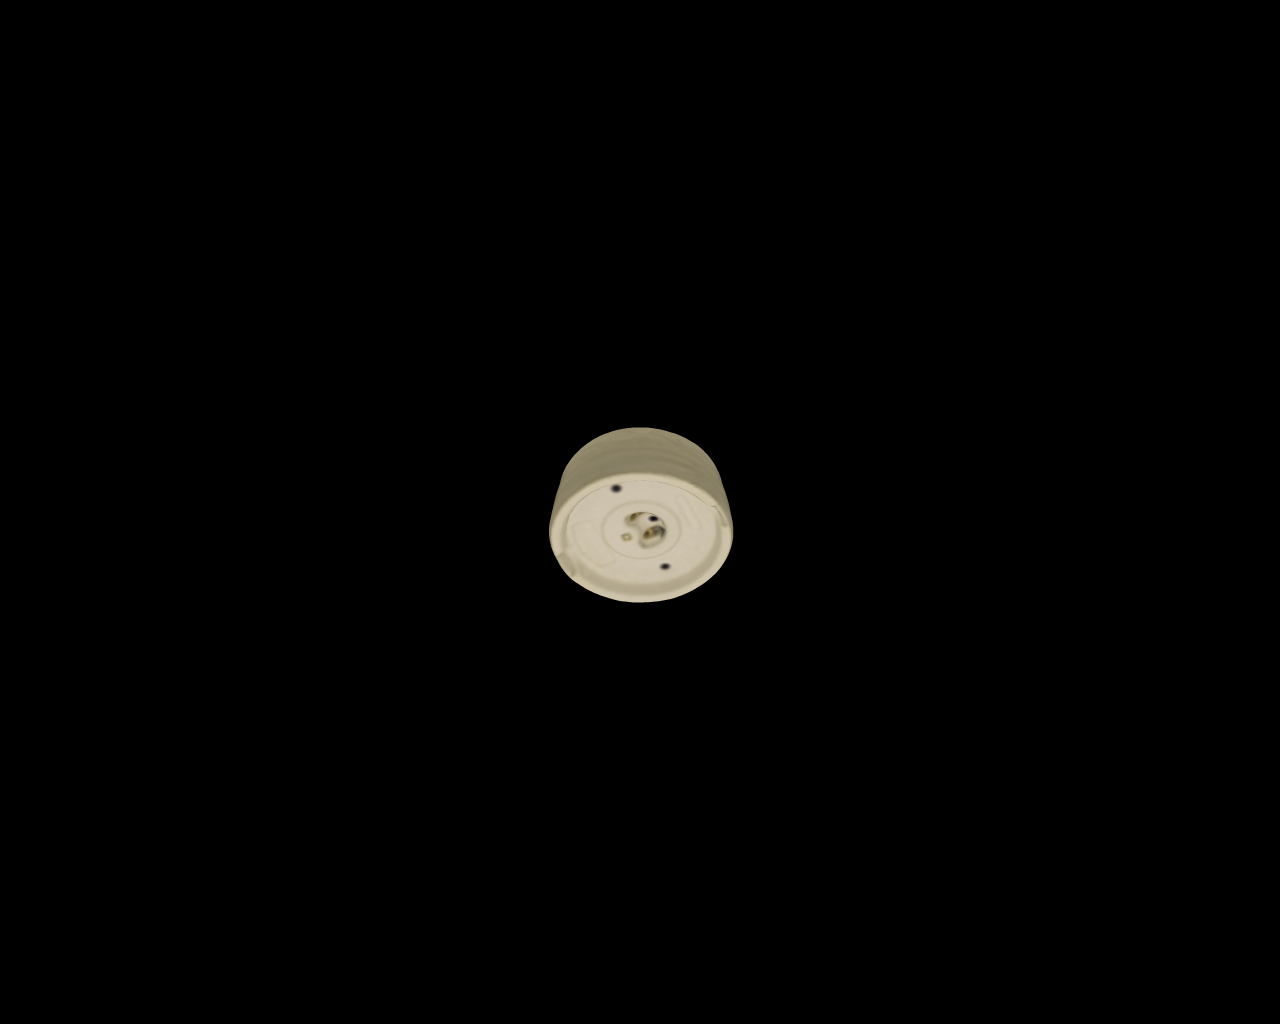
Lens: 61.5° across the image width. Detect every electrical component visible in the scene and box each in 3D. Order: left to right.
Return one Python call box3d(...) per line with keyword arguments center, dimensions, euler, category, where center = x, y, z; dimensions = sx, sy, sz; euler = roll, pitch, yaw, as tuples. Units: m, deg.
box3d(center=(0.001, -0.003, 0.650), dimensions=(0.108, 0.108, 0.060), euler=(0, 43, 0), category="electrical component")
